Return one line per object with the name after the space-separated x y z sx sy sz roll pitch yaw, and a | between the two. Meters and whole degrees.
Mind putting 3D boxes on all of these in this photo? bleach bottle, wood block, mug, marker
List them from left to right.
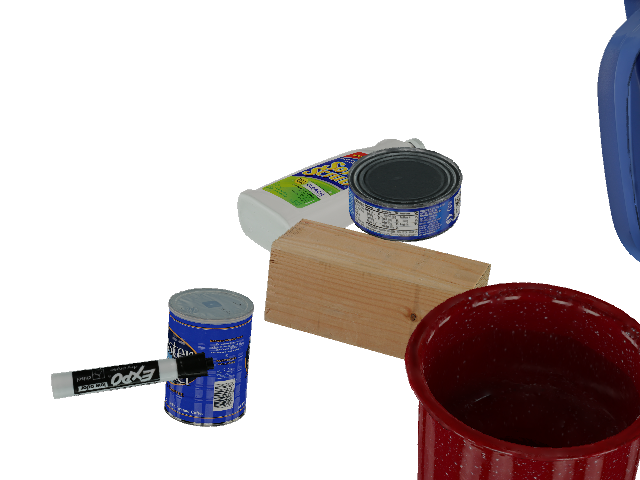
-0.141 0.101 0.805 0.121 0.020 0.020 -7 1 -11 | marker
0.026 -0.067 1.294 0.250 0.068 0.103 -30 44 -32 | bleach bottle
0.057 0.054 1.086 0.206 0.091 0.090 14 24 17 | wood block
0.090 0.077 0.401 0.117 0.081 0.093 5 36 10 | mug

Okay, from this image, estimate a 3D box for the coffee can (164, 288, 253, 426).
-0.137 0.141 1.303 0.103 0.140 0.103 5 18 -2 | coffee can

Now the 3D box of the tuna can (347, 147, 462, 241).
0.063 -0.035 0.804 0.086 0.034 0.086 -2 34 1 | tuna can

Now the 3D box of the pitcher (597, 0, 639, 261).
0.238 -0.036 0.611 0.149 0.243 0.145 -3 22 15 | pitcher
